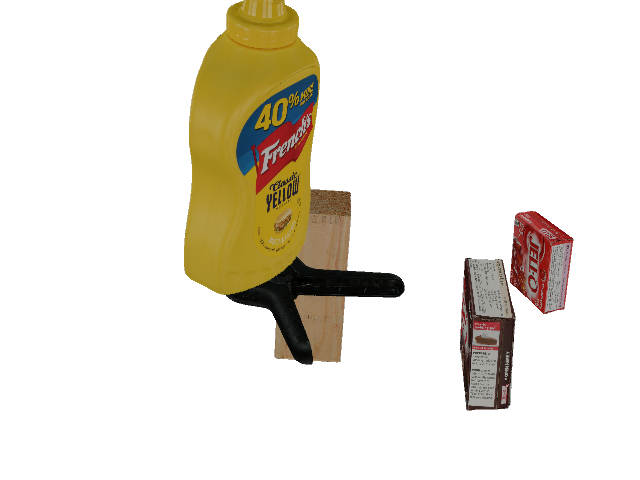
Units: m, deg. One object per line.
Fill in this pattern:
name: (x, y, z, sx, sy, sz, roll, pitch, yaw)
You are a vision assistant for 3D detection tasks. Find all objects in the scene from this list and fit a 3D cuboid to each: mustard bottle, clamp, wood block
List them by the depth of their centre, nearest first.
mustard bottle: (-0.039, -0.066, 0.640, 0.058, 0.192, 0.096, 27, 40, 27)
clamp: (-0.041, 0.052, 1.103, 0.210, 0.036, 0.164, 19, 35, 26)
wood block: (-0.011, 0.044, 1.391, 0.090, 0.206, 0.091, 3, 23, -1)

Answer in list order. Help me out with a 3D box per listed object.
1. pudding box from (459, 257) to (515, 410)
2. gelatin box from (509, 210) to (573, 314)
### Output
pudding box: (0.140, 0.078, 0.907, 0.039, 0.090, 0.113, 0, 24, 2)
gelatin box: (0.236, 0.023, 1.151, 0.030, 0.089, 0.073, -11, 30, -18)
